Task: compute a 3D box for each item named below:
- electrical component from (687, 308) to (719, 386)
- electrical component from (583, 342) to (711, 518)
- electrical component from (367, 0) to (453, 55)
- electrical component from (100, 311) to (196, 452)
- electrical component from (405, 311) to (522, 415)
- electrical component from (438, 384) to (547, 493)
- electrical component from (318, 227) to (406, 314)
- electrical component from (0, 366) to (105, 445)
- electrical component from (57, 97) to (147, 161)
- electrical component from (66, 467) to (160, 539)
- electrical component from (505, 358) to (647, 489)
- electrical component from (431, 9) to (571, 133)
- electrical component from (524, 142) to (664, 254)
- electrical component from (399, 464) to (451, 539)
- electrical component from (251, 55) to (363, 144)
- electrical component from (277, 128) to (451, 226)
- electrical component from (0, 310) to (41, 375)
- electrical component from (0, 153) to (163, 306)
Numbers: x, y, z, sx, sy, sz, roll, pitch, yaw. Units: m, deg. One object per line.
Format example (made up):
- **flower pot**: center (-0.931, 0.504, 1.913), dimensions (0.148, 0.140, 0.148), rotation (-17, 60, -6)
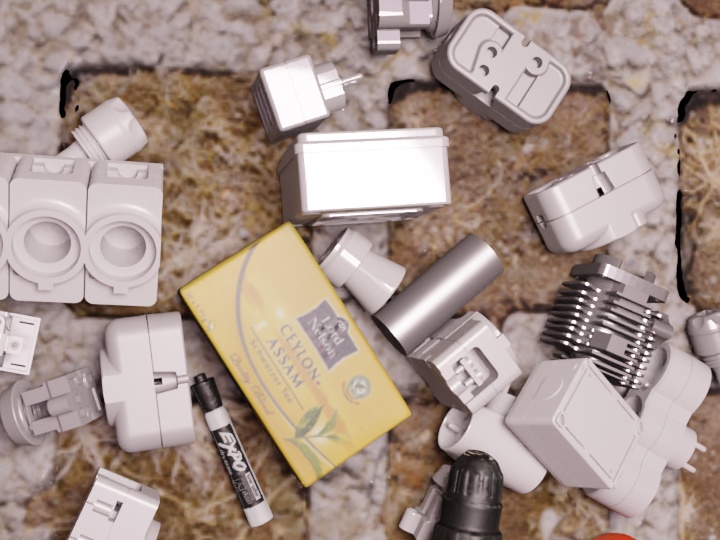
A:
- **electrical component**: center (0.290, 0.064, 0.877), dimensions (0.035, 0.035, 0.061), rotation (-18, 95, -11)
- **electrical component**: center (0.241, 0.134, 0.856), dimensions (0.074, 0.052, 0.138), rotation (30, 83, -10)
- **electrical component**: center (0.038, -0.205, 0.821), dimensions (0.057, 0.058, 0.078), rotation (-3, 89, -9)
- **electrical component**: center (-0.154, 0.080, 0.776), dimensions (0.059, 0.054, 0.095), rotation (-7, 90, -12)
- **electrical component**: center (0.079, 0.068, 0.805), dimensions (0.056, 0.089, 0.050), rotation (-39, 96, -10)
- **electrical component**: center (0.110, 0.120, 0.833), dimensions (0.077, 0.044, 0.079), rotation (32, 70, -19)
- **electrical component**: center (0.000, 0.000, 0.814), dimensions (0.055, 0.045, 0.045), rotation (38, 82, -8)
- **electrical component**: center (-0.219, 0.096, 0.761), dimensions (0.055, 0.066, 0.048), rotation (-17, 91, 8)
- **electrical component**: center (-0.189, -0.093, 0.779), dimensions (0.062, 0.043, 0.043), rotation (-36, 96, -9)
- **electrical component**: center (-0.180, 0.196, 0.770), dimensions (0.056, 0.050, 0.089), rotation (25, 84, -10)
- **electrical component**: center (0.162, 0.119, 0.805), dimensions (0.096, 0.061, 0.061), rotation (48, 59, -21)
- **electrical component**: center (0.107, -0.151, 0.832), dimensions (0.095, 0.059, 0.053), rotation (34, 82, -9)
- **electrical component**: center (0.187, -0.053, 0.849), dimensions (0.095, 0.054, 0.059), rotation (-27, 94, -11)
- **electrical component**: center (0.071, 0.183, 0.824), dimensions (0.066, 0.048, 0.055), rotation (24, 92, -10)
- **electrical component**: center (-0.035, -0.131, 0.800), dimensions (0.077, 0.066, 0.047), rotation (-20, 92, -11)
- **electrical component**: center (0.001, -0.065, 0.782), dimensions (0.109, 0.109, 0.056), rotation (-4, 88, -11)
- **electrical component**: center (-0.269, 0.046, 0.749), dimensions (0.081, 0.064, 0.042), rotation (11, 86, -11)
- **electrical component**: center (-0.215, -0.028, 0.746), dimensions (0.150, 0.061, 0.089), rotation (3, 114, -11)
